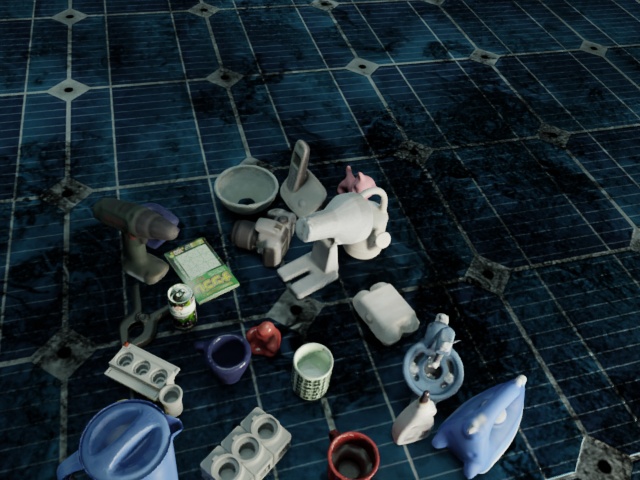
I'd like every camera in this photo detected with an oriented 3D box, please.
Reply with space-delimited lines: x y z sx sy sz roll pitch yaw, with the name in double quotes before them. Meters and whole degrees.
"camera" -0.141 -0.022 1.414 0.136 0.101 0.143 15 47 8

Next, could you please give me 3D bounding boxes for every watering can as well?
"watering can" 0.120 -0.047 1.402 0.101 0.194 0.172 -32 58 -30

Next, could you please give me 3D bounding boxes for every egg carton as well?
"egg carton" 0.146 0.166 1.293 0.107 0.069 0.150 -23 54 -25

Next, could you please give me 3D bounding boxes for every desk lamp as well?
"desk lamp" 0.012 0.005 1.329 0.204 0.213 0.117 -28 55 -28

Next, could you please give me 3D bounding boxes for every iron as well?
"iron" 0.339 0.331 1.112 0.259 0.141 0.118 -33 58 -31

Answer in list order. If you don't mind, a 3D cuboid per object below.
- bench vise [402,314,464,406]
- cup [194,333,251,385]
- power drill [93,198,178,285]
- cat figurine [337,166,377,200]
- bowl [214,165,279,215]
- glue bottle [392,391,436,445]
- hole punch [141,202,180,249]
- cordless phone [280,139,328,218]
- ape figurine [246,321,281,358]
"bench vise" 0.224 0.219 1.149 0.121 0.220 0.207 2 47 -4
"cup" -0.198 0.247 1.161 0.117 0.095 0.092 14 47 7
"power drill" -0.403 0.000 1.290 0.229 0.208 0.076 25 50 16
"cat figurine" 0.104 -0.148 1.547 0.067 0.118 0.127 -19 52 -22
"bowl" -0.193 -0.121 1.517 0.167 0.075 0.167 3 47 -3
"glue bottle" 0.184 0.328 1.075 0.078 0.173 0.037 -9 49 -14
"hole punch" -0.414 -0.051 1.417 0.108 0.091 0.101 30 51 20
"cordless phone" -0.038 -0.156 1.492 0.094 0.185 0.147 -24 54 -26
"ape figurine" -0.116 0.204 1.212 0.076 0.092 0.077 -26 55 -27
